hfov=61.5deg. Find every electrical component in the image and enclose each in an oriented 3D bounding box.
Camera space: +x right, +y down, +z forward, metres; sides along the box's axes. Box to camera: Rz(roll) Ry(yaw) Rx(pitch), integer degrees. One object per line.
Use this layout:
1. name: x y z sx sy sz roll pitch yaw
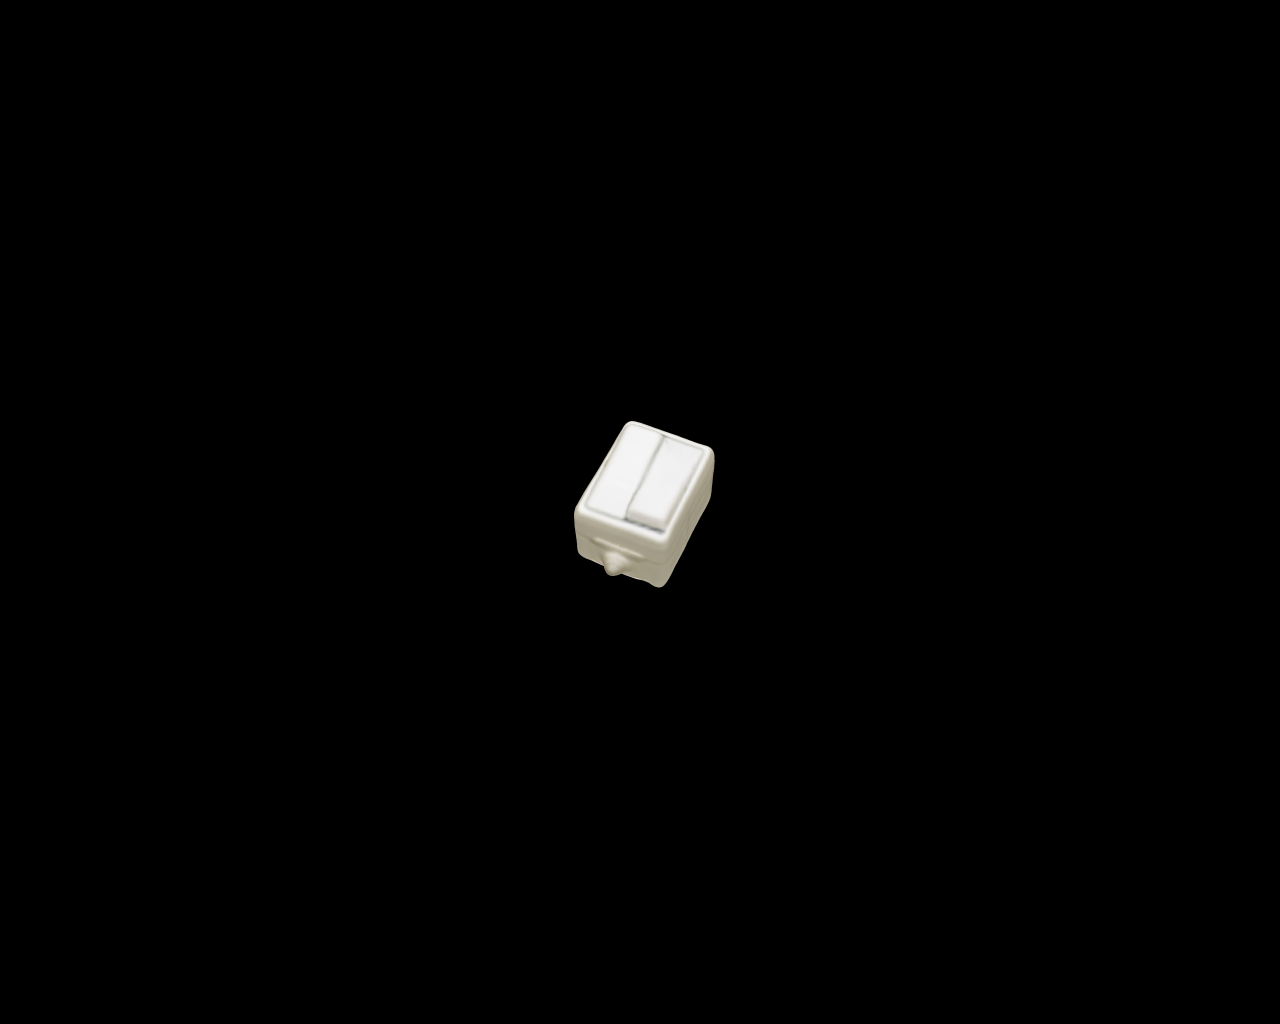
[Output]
1. electrical component: 0.001 -0.003 0.650 0.062 0.096 0.061 21 -32 14
